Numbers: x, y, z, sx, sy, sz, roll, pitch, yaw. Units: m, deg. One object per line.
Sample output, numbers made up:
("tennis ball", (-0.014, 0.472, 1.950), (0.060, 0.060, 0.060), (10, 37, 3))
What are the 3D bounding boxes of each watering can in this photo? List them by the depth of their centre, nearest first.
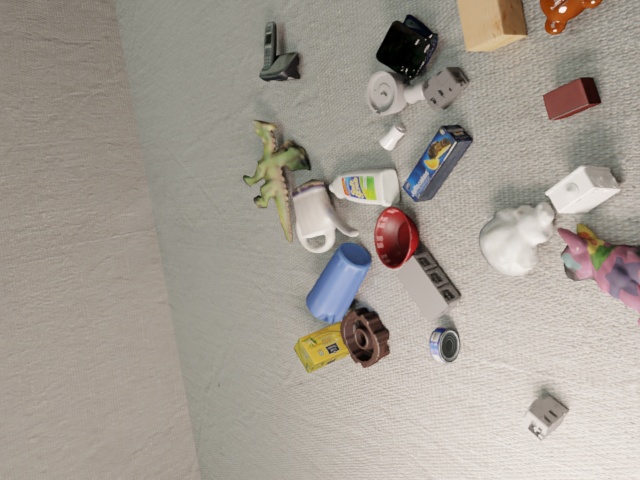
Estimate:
("watering can", (0.005, -0.078, 1.557), (0.345, 0.104, 0.225), (-19, 85, 61))

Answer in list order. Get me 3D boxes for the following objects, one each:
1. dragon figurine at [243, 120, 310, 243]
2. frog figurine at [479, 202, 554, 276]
("dragon figurine", (-0.126, -0.216, 1.717), (0.239, 0.123, 0.413), (-37, 79, 42))
("frog figurine", (0.407, -0.005, 1.050), (0.156, 0.123, 0.140), (124, 143, -58))
